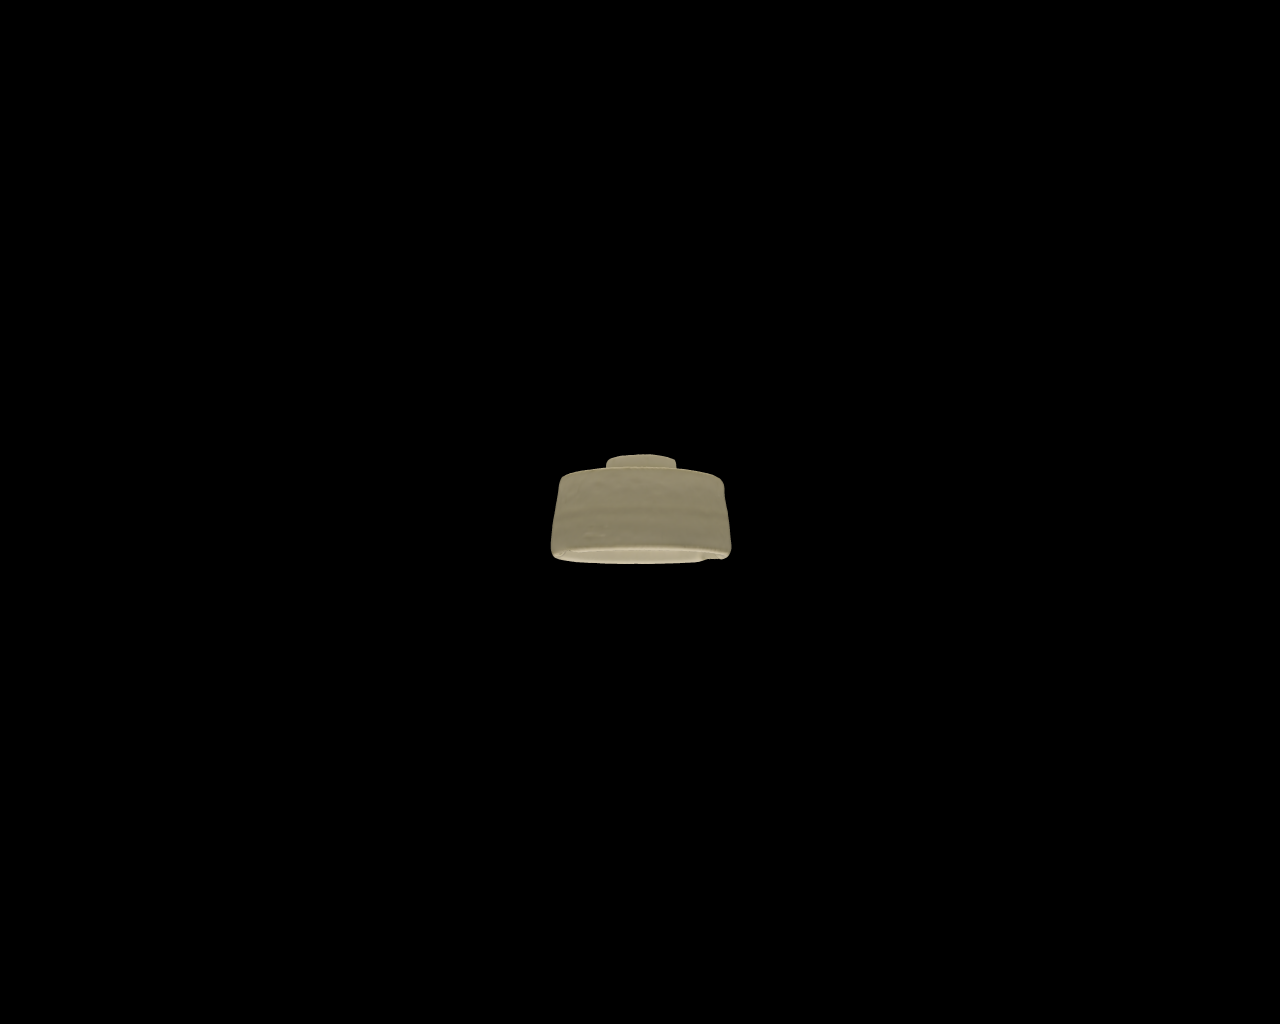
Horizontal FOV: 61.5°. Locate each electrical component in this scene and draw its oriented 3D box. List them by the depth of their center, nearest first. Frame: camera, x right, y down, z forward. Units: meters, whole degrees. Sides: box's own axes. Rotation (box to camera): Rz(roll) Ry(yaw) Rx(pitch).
[{"bbox_3d":[0.001,-0.003,0.650,0.108,0.060,0.108,0,-7,0],"label":"electrical component"}]
